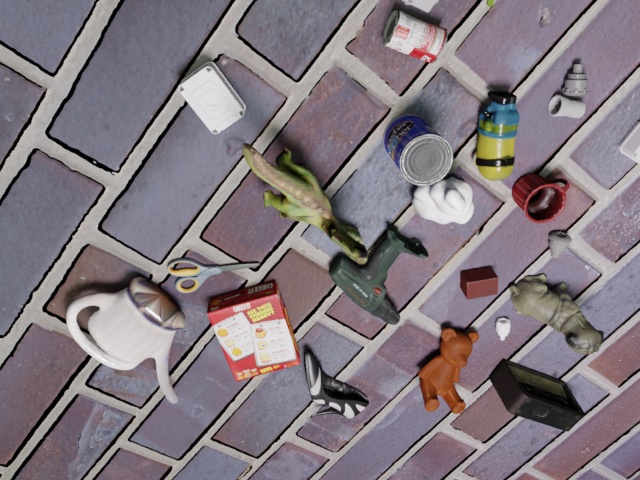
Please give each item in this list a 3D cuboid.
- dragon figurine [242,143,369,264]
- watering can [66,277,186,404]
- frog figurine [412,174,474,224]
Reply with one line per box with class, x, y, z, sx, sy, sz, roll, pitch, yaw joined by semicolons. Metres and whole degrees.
dragon figurine;0.003;-0.049;0.976;0.245;0.408;0.122;39;94;16
watering can;-0.393;0.223;1.163;0.223;0.106;0.343;-40;114;12
frog figurine;0.263;-0.077;1.068;0.136;0.163;0.121;31;111;-21
